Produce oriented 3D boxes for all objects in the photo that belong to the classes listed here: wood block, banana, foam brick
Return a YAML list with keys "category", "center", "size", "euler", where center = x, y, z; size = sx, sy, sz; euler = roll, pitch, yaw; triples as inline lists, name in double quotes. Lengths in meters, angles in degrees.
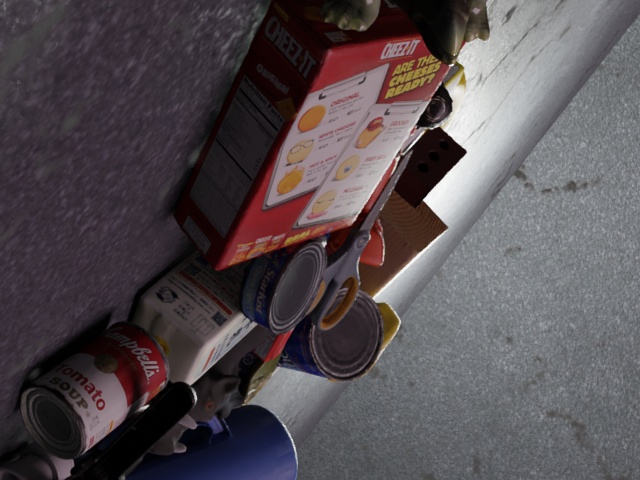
- category: "wood block"
  center: [0.051, 0.027, 1.333]
  size: [0.206, 0.091, 0.090]
  euler: [-46, 173, 38]
- category: "banana"
  center: [0.148, -0.170, 1.340]
  size: [0.069, 0.037, 0.198]
  euler: [-29, 162, -14]
- category: "foam brick"
  center: [0.121, -0.085, 1.222]
  size: [0.078, 0.053, 0.051]
  euler: [-46, 176, -30]

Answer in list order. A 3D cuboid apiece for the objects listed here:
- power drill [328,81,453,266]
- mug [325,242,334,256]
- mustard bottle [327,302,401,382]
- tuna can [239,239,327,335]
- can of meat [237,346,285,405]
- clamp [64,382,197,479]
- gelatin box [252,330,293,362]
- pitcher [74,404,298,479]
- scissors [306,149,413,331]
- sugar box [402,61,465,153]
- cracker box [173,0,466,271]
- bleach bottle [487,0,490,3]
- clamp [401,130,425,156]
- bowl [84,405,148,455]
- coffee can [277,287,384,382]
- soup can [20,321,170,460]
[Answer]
- category: "power drill"
  center: [0.065, -0.074, 1.009]
  size: [0.184, 0.057, 0.188]
  euler: [-106, -142, -74]
- category: "mug"
  center: [-0.007, 0.001, 1.121]
  size: [0.117, 0.081, 0.093]
  euler: [-37, 162, -53]
- category: "mustard bottle"
  center: [0.044, 0.137, 1.341]
  size: [0.096, 0.058, 0.192]
  euler: [-35, 168, -14]
- category: "tuna can"
  center: [-0.031, 0.035, 0.901]
  size: [0.086, 0.034, 0.086]
  euler: [-46, 150, -37]
- category: "can of meat"
  center: [-0.093, 0.122, 1.157]
  size: [0.057, 0.084, 0.102]
  euler: [-45, 167, -31]
- category: "clamp"
  center: [-0.171, 0.183, 0.860]
  size: [0.164, 0.036, 0.210]
  euler: [-38, 174, -18]
- category: "gelatin box"
  center: [-0.066, 0.070, 1.082]
  size: [0.030, 0.089, 0.073]
  euler: [-34, 160, -45]
- category: "pitcher"
  center: [-0.138, 0.239, 1.066]
  size: [0.242, 0.145, 0.149]
  euler: [-14, 173, -44]
- category: "scissors"
  center: [0.017, 0.006, 0.952]
  size: [0.096, 0.016, 0.202]
  euler: [-10, 134, -34]
- category: "sugar box"
  center: [0.082, -0.127, 1.172]
  size: [0.176, 0.048, 0.093]
  euler: [-42, 167, -28]
- category: "cracker box"
  center: [-0.002, -0.088, 0.808]
  size: [0.163, 0.072, 0.214]
  euler: [-19, 148, -45]
- category: "bleach bottle"
  center: [0.131, -0.249, 0.913]
  size: [0.250, 0.068, 0.103]
  euler: [-48, 150, -50]
- category: "clamp"
  center: [0.073, -0.092, 1.271]
  size: [0.171, 0.039, 0.120]
  euler: [-44, 180, -25]
- category: "bowl"
  center: [-0.217, 0.254, 1.156]
  size: [0.162, 0.055, 0.162]
  euler: [-49, 168, -14]
- category: "coffee can"
  center: [-0.012, 0.098, 1.193]
  size: [0.102, 0.102, 0.141]
  euler: [-46, -152, -26]
- category: "soup can"
  center: [-0.176, 0.117, 0.839]
  size: [0.102, 0.068, 0.069]
  euler: [-38, 163, -48]
